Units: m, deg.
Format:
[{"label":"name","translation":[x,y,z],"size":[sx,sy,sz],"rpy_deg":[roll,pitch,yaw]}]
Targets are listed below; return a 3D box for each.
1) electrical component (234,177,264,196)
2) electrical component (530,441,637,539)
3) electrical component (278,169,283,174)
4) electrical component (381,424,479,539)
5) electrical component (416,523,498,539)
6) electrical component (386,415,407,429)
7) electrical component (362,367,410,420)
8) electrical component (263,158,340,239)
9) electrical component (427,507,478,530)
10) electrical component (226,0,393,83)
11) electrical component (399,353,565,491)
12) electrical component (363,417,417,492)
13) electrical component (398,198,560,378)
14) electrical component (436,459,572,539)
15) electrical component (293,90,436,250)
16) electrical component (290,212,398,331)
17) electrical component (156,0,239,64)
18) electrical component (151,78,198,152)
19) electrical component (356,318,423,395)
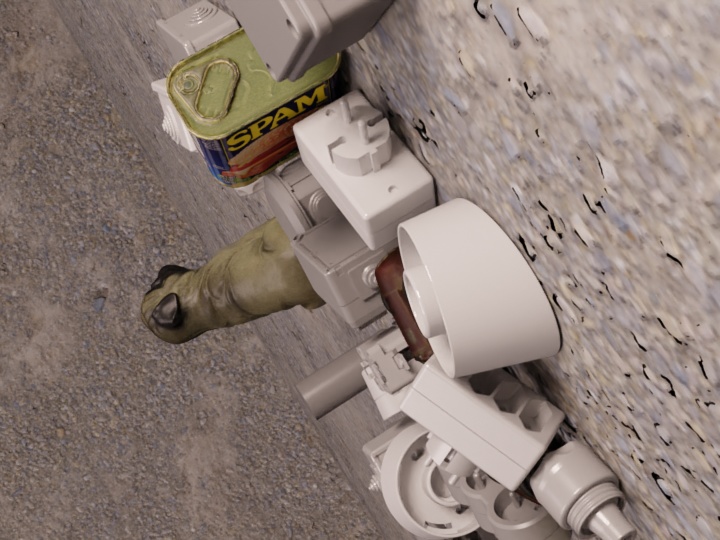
[{"label":"electrical component","translation":[-0.117,-0.109,1.087],"size":[0.062,0.043,0.043],"rpy_deg":[63,169,-18]},{"label":"electrical component","translation":[0.130,0.131,0.608],"size":[0.062,0.043,0.043],"rpy_deg":[48,166,40]},{"label":"electrical component","translation":[-0.056,-0.073,0.923],"size":[0.035,0.035,0.061],"rpy_deg":[59,168,-3]},{"label":"electrical component","translation":[0.068,0.176,0.901],"size":[0.099,0.099,0.064],"rpy_deg":[58,164,2]},{"label":"electrical component","translation":[0.103,0.279,1.131],"size":[0.105,0.060,0.186],"rpy_deg":[59,170,-7]},{"label":"electrical component","translation":[0.060,0.191,1.063],"size":[0.099,0.064,0.099],"rpy_deg":[56,170,15]},{"label":"electrical component","translation":[0.034,0.099,0.948],"size":[0.047,0.055,0.055],"rpy_deg":[61,171,9]},{"label":"electrical component","translation":[-0.039,-0.051,0.857],"size":[0.080,0.051,0.080],"rpy_deg":[56,170,15]},{"label":"electrical component","translation":[0.090,0.212,0.977],"size":[0.055,0.066,0.048],"rpy_deg":[-27,95,47]},{"label":"electrical component","translation":[-0.037,-0.156,0.515],"size":[0.108,0.056,0.109],"rpy_deg":[59,170,-4]},{"label":"electrical component","translation":[0.064,0.097,0.642],"size":[0.083,0.047,0.075],"rpy_deg":[35,120,11]},{"label":"electrical component","translation":[0.047,0.170,0.970],"size":[0.061,0.096,0.061],"rpy_deg":[59,171,-4]},{"label":"electrical component","translation":[0.060,0.010,0.591],"size":[0.099,0.064,0.099],"rpy_deg":[162,90,-85]},{"label":"electrical component","translation":[0.112,0.178,0.810],"size":[0.073,0.052,0.138],"rpy_deg":[63,169,-26]},{"label":"electrical component","translation":[0.000,-0.069,0.622],"size":[0.083,0.047,0.075],"rpy_deg":[53,169,28]},{"label":"electrical component","translation":[0.000,0.000,0.789],"size":[0.061,0.062,0.096],"rpy_deg":[64,169,-27]},{"label":"electrical component","translation":[-0.118,-0.170,0.892],"size":[0.100,0.048,0.099],"rpy_deg":[44,163,55]},{"label":"electrical component","translation":[-0.101,-0.126,0.801],"size":[0.100,0.100,0.048],"rpy_deg":[-146,38,-67]},{"label":"electrical component","translation":[0.034,0.060,0.803],"size":[0.042,0.064,0.081],"rpy_deg":[61,169,-5]}]
